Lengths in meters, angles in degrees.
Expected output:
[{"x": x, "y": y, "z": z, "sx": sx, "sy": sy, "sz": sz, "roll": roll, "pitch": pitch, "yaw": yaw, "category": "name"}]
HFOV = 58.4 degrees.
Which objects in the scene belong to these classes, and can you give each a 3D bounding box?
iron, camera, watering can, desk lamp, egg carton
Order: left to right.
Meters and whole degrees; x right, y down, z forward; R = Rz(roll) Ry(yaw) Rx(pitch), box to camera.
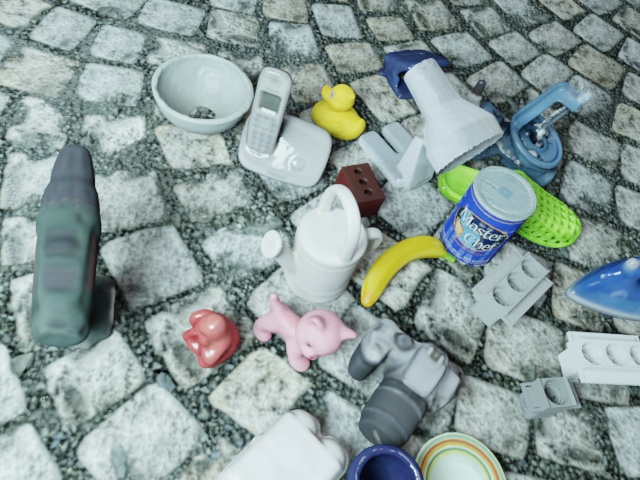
[{"x": -0.044, "y": 0.276, "z": 0.676, "sx": 0.107, "sy": 0.069, "sz": 0.150, "roll": 42, "pitch": 57, "yaw": 14, "category": "egg carton"}, {"x": 0.008, "y": 0.005, "z": 0.794, "sx": 0.173, "sy": 0.194, "sz": 0.100, "roll": -30, "pitch": 69, "yaw": -30, "category": "watering can"}, {"x": 0.099, "y": 0.192, "z": 0.751, "sx": 0.143, "sy": 0.101, "sz": 0.137, "roll": 36, "pitch": 55, "yaw": 10, "category": "camera"}, {"x": 0.178, "y": -0.176, "z": 0.949, "sx": 0.118, "sy": 0.213, "sz": 0.203, "roll": -26, "pitch": 67, "yaw": -28, "category": "desk lamp"}, {"x": 0.549, "y": 0.057, "z": 0.939, "sx": 0.259, "sy": 0.141, "sz": 0.118, "roll": -1, "pitch": 57, "yaw": -16, "category": "iron"}]

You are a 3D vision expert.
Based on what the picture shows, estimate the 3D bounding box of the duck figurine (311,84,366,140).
[{"x": 0.040, "y": -0.238, "z": 1.031, "sx": 0.104, "sy": 0.086, "sz": 0.078, "roll": 34, "pitch": 55, "yaw": 9, "category": "duck figurine"}]

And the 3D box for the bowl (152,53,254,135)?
[{"x": -0.199, "y": -0.234, "z": 0.971, "sx": 0.167, "sy": 0.074, "sz": 0.167, "roll": 7, "pitch": 56, "yaw": -10, "category": "bowl"}]

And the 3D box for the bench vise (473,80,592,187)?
[{"x": 0.357, "y": -0.203, "z": 1.011, "sx": 0.207, "sy": 0.219, "sz": 0.121, "roll": 18, "pitch": 54, "yaw": -3, "category": "bench vise"}]

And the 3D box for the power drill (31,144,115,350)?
[{"x": -0.293, "y": 0.032, "z": 0.685, "sx": 0.076, "sy": 0.208, "sz": 0.229, "roll": 0, "pitch": 57, "yaw": -15, "category": "power drill"}]

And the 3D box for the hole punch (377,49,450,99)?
[{"x": 0.185, "y": -0.347, "z": 1.140, "sx": 0.109, "sy": 0.091, "sz": 0.101, "roll": -14, "pitch": 62, "yaw": -23, "category": "hole punch"}]

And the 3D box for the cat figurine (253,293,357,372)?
[{"x": -0.020, "y": 0.116, "z": 0.760, "sx": 0.127, "sy": 0.117, "sz": 0.067, "roll": 36, "pitch": 55, "yaw": 10, "category": "cat figurine"}]

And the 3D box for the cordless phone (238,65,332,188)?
[{"x": -0.048, "y": -0.179, "z": 0.907, "sx": 0.147, "sy": 0.185, "sz": 0.094, "roll": 17, "pitch": 54, "yaw": -4, "category": "cordless phone"}]

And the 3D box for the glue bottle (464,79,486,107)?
[{"x": 0.254, "y": -0.217, "z": 1.022, "sx": 0.078, "sy": 0.173, "sz": 0.037, "roll": 37, "pitch": 56, "yaw": 11, "category": "glue bottle"}]

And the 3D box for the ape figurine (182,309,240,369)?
[{"x": -0.140, "y": 0.121, "z": 0.739, "sx": 0.076, "sy": 0.092, "sz": 0.078, "roll": 7, "pitch": 56, "yaw": -10, "category": "ape figurine"}]

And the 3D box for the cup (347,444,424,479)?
[{"x": 0.075, "y": 0.307, "z": 0.672, "sx": 0.092, "sy": 0.095, "sz": 0.117, "roll": -28, "pitch": 68, "yaw": -29, "category": "cup"}]
